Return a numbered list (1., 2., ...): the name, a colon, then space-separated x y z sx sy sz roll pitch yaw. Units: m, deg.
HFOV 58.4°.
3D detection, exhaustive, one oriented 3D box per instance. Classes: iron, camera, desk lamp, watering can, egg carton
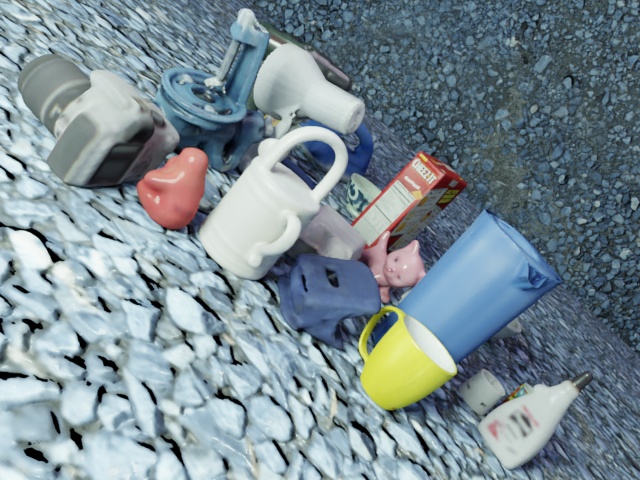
1. iron: 0.063 -0.221 1.344 0.259 0.141 0.118 19 30 -51
2. camera: -0.238 -0.138 0.615 0.137 0.100 0.143 45 19 7
3. desk lamp: -0.040 -0.183 0.939 0.203 0.213 0.118 48 19 16
4. watering can: -0.051 -0.058 0.676 0.101 0.194 0.172 16 32 -53
5. egg carton: 0.008 0.003 0.856 0.107 0.069 0.150 44 19 4

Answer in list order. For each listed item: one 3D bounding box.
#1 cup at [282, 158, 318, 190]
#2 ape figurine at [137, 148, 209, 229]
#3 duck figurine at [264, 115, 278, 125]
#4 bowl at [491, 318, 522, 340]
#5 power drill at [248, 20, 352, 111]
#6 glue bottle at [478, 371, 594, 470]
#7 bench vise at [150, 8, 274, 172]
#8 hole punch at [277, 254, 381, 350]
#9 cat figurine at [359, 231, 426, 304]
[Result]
1. cup: -0.057 -0.059 0.819 0.091 0.095 0.118 52 20 25
2. ape figurine: -0.155 -0.064 0.636 0.078 0.092 0.076 23 27 -45
3. duck figurine: -0.097 -0.206 1.074 0.078 0.086 0.104 30 22 -33
4. bowl: 0.332 0.149 1.188 0.168 0.074 0.167 38 19 -15
5. power drill: -0.081 -0.309 1.138 0.230 0.208 0.075 40 19 -8
6. glue bottle: 0.302 0.236 0.785 0.037 0.173 0.078 18 31 -52
7. bench vise: -0.131 -0.213 0.809 0.121 0.219 0.208 47 19 12
8. hole punch: 0.010 0.063 0.697 0.101 0.091 0.108 33 21 -27
9. cat figurine: 0.119 0.039 0.928 0.067 0.117 0.127 27 24 -39
